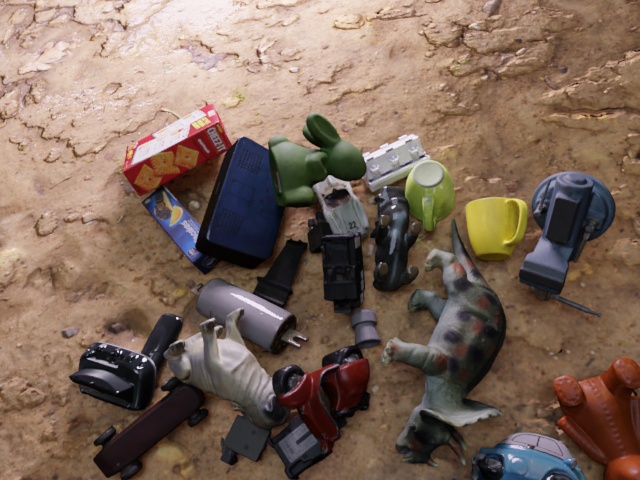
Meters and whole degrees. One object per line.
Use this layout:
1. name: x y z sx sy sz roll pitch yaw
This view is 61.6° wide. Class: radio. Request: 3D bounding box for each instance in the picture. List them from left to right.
1. radio: -0.137 -0.068 1.020 0.131 0.073 0.229 23 65 -22

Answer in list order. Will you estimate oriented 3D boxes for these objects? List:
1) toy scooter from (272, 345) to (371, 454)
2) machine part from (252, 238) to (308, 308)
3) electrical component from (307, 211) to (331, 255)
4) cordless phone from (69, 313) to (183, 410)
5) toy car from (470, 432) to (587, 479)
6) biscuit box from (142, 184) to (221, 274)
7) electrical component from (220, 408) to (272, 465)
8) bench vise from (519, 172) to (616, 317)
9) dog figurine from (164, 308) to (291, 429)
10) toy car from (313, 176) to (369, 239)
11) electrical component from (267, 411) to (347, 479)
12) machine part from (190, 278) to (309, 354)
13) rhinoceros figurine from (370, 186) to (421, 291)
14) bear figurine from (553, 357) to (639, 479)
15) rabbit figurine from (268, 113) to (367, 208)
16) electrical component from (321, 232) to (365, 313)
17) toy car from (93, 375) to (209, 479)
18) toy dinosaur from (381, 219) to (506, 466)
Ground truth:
1. toy scooter: 0.018 0.243 0.824 0.184 0.075 0.135 -9 69 -41
2. machine part: -0.069 0.058 0.992 0.084 0.039 0.139 20 70 29
3. electrical component: -0.002 -0.003 0.995 0.021 0.063 0.094 -1 69 -28
4. cordless phone: -0.343 0.201 0.972 0.147 0.088 0.184 11 55 20
5. toy car: 0.296 0.321 0.739 0.162 0.109 0.103 12 43 31
6. biscuit box: -0.272 -0.023 1.068 0.059 0.062 0.203 -42 61 -9
7. electrical component: -0.120 0.314 0.868 0.078 0.045 0.102 18 69 7
8. bench vise: 0.400 -0.020 0.861 0.129 0.223 0.240 9 32 35
9. dog figurine: -0.149 0.229 0.854 0.172 0.121 0.190 -37 78 38
10. toy car: 0.032 -0.080 1.029 0.073 0.056 0.202 -24 60 1
11. electrical component: -0.014 0.310 0.842 0.119 0.047 0.075 -34 61 -3
12. machine part: -0.130 0.132 0.945 0.243 0.079 0.079 23 71 22
13. rhinoceros figurine: 0.129 -0.005 0.942 0.073 0.112 0.190 3 75 -3
14. bear figurine: 0.399 0.277 0.716 0.120 0.131 0.196 -17 55 9
15. rabbit figurine: -0.004 -0.141 0.975 0.170 0.121 0.159 -12 88 -13
16. electrical component: 0.041 0.054 0.911 0.058 0.115 0.134 -3 91 13
17. toy car: -0.281 0.311 0.896 0.202 0.053 0.089 -39 93 -6
18. toy dinosaur: 0.218 0.146 0.838 0.192 0.131 0.405 26 67 11
